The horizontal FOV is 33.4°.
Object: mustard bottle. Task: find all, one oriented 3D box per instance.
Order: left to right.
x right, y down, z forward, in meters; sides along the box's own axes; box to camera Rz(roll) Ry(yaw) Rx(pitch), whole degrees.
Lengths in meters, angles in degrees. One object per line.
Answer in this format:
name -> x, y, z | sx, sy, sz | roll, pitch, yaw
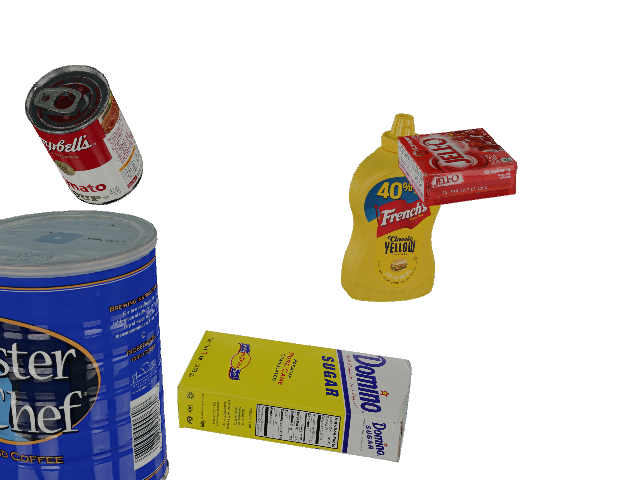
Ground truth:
mustard bottle -> 0.076, -0.034, 1.084 | 0.096, 0.192, 0.058 | -2, 22, -16

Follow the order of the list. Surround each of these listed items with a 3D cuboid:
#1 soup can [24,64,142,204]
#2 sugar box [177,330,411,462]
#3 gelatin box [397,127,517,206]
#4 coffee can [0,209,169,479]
soup can -> -0.189, -0.084, 0.867 | 0.068, 0.068, 0.102 | 0, -32, 9
sugar box -> -0.018, 0.121, 0.852 | 0.176, 0.048, 0.093 | 5, 26, 7
gelatin box -> 0.106, -0.060, 0.838 | 0.073, 0.030, 0.089 | -7, 25, -7
coffee can -> -0.136, 0.064, 0.574 | 0.103, 0.140, 0.103 | -1, 16, 0
